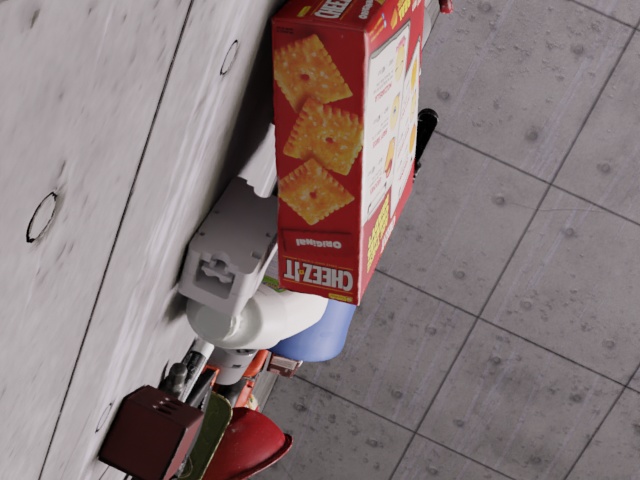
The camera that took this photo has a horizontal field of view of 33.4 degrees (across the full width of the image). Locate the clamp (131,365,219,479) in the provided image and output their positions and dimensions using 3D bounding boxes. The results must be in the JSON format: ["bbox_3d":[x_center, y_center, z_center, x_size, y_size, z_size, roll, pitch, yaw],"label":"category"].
[{"bbox_3d":[-0.153,0.214,1.019,0.164,0.036,0.210,69,41,-74],"label":"clamp"}]

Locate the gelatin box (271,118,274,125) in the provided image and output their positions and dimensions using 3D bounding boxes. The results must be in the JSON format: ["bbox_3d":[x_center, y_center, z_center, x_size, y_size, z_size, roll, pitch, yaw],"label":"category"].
[{"bbox_3d":[-0.006,-0.128,0.875,0.089,0.030,0.073,-56,170,-74],"label":"gelatin box"}]

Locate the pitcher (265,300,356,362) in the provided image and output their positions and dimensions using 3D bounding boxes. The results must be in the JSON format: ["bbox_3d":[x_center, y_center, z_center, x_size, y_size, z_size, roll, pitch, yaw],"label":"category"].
[{"bbox_3d":[-0.007,0.001,1.139,0.149,0.145,0.243,-86,-166,-64],"label":"pitcher"}]

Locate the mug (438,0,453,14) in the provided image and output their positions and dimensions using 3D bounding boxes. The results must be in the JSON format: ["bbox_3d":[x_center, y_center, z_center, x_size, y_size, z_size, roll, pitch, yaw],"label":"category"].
[{"bbox_3d":[0.128,-0.300,1.136,0.081,0.093,0.117,-70,148,-68],"label":"mug"}]

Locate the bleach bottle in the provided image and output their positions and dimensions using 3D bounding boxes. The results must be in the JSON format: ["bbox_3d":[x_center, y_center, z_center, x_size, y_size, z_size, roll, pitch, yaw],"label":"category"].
[{"bbox_3d":[-0.061,0.051,0.911,0.250,0.102,0.068,-16,119,-78],"label":"bleach bottle"}]

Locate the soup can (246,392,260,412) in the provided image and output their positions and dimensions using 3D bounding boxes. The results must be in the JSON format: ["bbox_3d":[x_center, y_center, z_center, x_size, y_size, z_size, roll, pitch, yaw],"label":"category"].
[{"bbox_3d":[-0.131,0.253,1.454,0.102,0.068,0.069,-60,174,-55],"label":"soup can"}]

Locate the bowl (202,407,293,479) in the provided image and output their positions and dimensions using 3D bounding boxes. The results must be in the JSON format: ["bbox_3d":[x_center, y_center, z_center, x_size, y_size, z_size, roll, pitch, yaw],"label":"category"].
[{"bbox_3d":[-0.115,0.237,1.237,0.162,0.162,0.055,-51,122,-77],"label":"bowl"}]

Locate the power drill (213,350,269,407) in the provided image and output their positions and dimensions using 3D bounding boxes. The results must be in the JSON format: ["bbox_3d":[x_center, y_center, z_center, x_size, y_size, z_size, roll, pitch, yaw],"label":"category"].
[{"bbox_3d":[-0.088,0.134,1.322,0.188,0.057,0.184,107,4,-62],"label":"power drill"}]

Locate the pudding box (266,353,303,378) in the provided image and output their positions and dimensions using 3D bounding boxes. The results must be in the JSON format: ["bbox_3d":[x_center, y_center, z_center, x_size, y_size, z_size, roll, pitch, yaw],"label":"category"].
[{"bbox_3d":[-0.035,0.120,1.342,0.113,0.039,0.090,119,-12,-72],"label":"pudding box"}]

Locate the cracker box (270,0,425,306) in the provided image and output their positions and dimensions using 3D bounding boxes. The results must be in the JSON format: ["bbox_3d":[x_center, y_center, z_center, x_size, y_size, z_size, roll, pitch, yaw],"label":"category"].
[{"bbox_3d":[0.021,-0.088,0.768,0.164,0.072,0.214,-60,157,-51],"label":"cracker box"}]

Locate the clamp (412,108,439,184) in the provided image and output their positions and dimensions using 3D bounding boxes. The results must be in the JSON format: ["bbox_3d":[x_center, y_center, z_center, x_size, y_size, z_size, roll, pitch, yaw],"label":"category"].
[{"bbox_3d":[0.103,-0.094,1.257,0.120,0.039,0.171,-61,-178,3],"label":"clamp"}]

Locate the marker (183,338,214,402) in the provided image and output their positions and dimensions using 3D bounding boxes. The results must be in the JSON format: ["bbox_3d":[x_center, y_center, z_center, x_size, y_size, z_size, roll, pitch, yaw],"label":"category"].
[{"bbox_3d":[-0.133,0.145,0.992,0.020,0.020,0.121,110,6,-60],"label":"marker"}]

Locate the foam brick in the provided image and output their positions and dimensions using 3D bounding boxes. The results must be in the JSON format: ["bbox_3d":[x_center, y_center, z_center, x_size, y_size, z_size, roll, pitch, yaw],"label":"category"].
[{"bbox_3d":[-0.126,0.148,0.810,0.078,0.053,0.051,4,111,-87],"label":"foam brick"}]

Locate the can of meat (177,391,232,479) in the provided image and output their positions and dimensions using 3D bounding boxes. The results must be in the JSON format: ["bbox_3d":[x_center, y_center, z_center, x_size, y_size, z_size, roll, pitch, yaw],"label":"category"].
[{"bbox_3d":[-0.135,0.208,1.133,0.102,0.057,0.084,-64,180,-9],"label":"can of meat"}]
